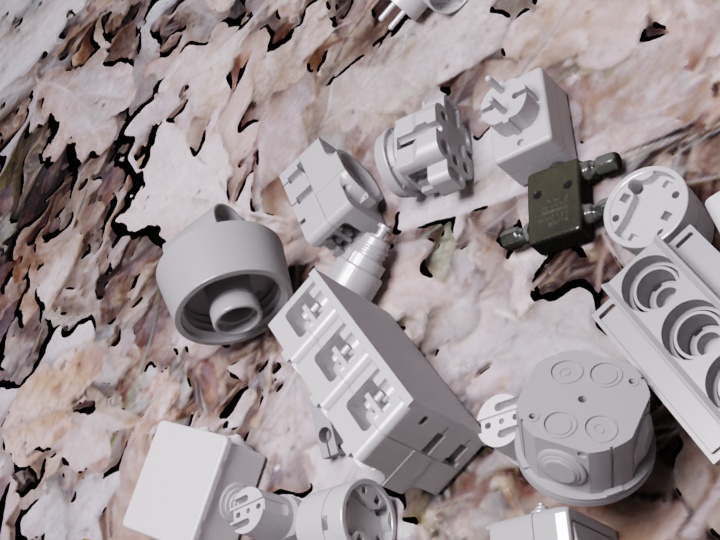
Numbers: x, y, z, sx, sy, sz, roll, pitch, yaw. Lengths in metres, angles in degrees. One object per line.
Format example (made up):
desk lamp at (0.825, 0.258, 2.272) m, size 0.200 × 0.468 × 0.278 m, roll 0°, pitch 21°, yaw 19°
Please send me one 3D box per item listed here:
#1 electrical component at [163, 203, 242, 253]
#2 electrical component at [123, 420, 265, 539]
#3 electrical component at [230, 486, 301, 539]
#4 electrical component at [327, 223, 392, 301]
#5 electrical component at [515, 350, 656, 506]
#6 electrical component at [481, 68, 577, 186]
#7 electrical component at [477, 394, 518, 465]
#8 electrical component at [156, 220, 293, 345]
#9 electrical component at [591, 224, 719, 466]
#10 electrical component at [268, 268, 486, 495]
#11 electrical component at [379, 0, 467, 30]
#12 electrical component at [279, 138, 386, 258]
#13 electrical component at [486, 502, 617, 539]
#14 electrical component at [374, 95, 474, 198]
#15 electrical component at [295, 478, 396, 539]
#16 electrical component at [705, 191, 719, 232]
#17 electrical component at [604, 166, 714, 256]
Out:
electrical component at (-0.145, -0.021, 0.976) m, size 0.081 × 0.043 × 0.043 m, roll -33°, pitch 48°, yaw 25°
electrical component at (-0.129, 0.172, 0.845) m, size 0.100 × 0.048 × 0.099 m, roll 4°, pitch 70°, yaw 44°
electrical component at (-0.067, 0.180, 0.785) m, size 0.040 × 0.046 × 0.040 m, roll -22°, pitch 54°, yaw 33°
electrical component at (0.000, 0.000, 0.831) m, size 0.040 × 0.040 × 0.078 m, roll 29°, pitch 88°, yaw 47°
electrical component at (0.128, 0.089, 0.613) m, size 0.080 × 0.051 × 0.080 m, roll -7°, pitch 43°, yaw 7°
electrical component at (0.112, -0.110, 0.764) m, size 0.047 × 0.077 × 0.065 m, roll -24°, pitch 53°, yaw 32°
electrical component at (0.100, 0.101, 0.676) m, size 0.040 × 0.046 × 0.040 m, roll -22°, pitch 54°, yaw 33°
electrical component at (-0.106, 0.018, 0.874) m, size 0.108 × 0.108 × 0.060 m, roll -38°, pitch 52°, yaw 21°
electrical component at (0.199, 0.043, 0.605) m, size 0.078 × 0.063 × 0.121 m, roll -45°, pitch 44°, yaw 14°
electrical component at (0.007, 0.079, 0.743) m, size 0.061 × 0.089 × 0.150 m, roll -49°, pitch 43°, yaw 10°
electrical component at (0.047, -0.241, 0.924) m, size 0.079 × 0.043 × 0.077 m, roll -48°, pitch 44°, yaw 11°
electrical component at (-0.020, -0.059, 0.876) m, size 0.056 × 0.050 × 0.089 m, roll -42°, pitch 45°, yaw 18°
electrical component at (0.115, 0.176, 0.607) m, size 0.061 × 0.062 × 0.096 m, roll -23°, pitch 53°, yaw 32°
electrical component at (0.048, -0.089, 0.826) m, size 0.057 × 0.058 × 0.078 m, roll -20°, pitch 55°, yaw 30°
electrical component at (-0.011, 0.173, 0.732) m, size 0.047 × 0.055 × 0.055 m, roll -20°, pitch 54°, yaw 38°
electrical component at (0.252, -0.038, 0.613) m, size 0.089 × 0.050 × 0.055 m, roll -34°, pitch 48°, yaw 24°
electrical component at (0.188, -0.030, 0.669) m, size 0.055 × 0.047 × 0.055 m, roll -22°, pitch 53°, yaw 33°
